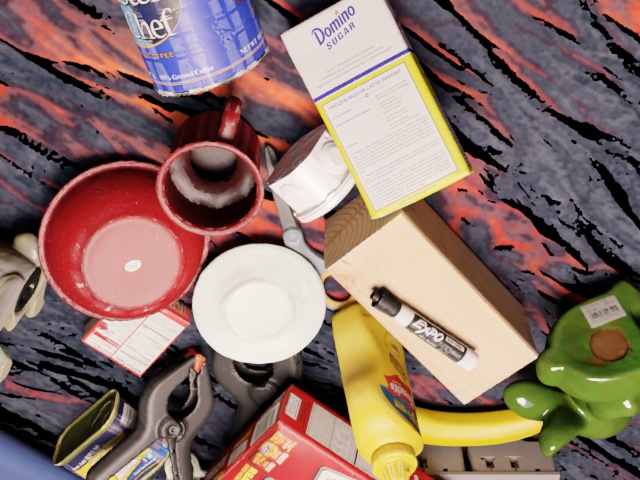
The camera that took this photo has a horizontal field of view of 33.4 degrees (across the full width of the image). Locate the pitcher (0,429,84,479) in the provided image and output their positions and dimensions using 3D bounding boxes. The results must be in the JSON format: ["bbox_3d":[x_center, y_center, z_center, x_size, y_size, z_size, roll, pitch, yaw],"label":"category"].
[{"bbox_3d":[-0.305,0.290,1.124,0.242,0.149,0.145,33,121,-23],"label":"pitcher"}]

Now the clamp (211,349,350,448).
[{"bbox_3d":[-0.044,0.151,1.100,0.165,0.036,0.210,-9,118,10],"label":"clamp"}]

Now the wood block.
[{"bbox_3d":[0.104,0.046,1.008,0.091,0.090,0.206,-37,114,20],"label":"wood block"}]

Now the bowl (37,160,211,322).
[{"bbox_3d":[-0.175,0.012,0.978,0.162,0.055,0.162,-6,113,-15],"label":"bowl"}]

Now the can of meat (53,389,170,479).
[{"bbox_3d":[-0.217,0.219,1.132,0.102,0.057,0.084,-40,116,22],"label":"can of meat"}]

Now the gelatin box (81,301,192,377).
[{"bbox_3d":[-0.183,0.085,1.066,0.073,0.030,0.089,35,115,-21],"label":"gelatin box"}]

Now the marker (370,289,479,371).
[{"bbox_3d":[0.094,0.080,0.964,0.121,0.020,0.020,34,115,-19],"label":"marker"}]

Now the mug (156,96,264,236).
[{"bbox_3d":[-0.091,-0.073,0.940,0.093,0.081,0.117,13,121,-8],"label":"mug"}]

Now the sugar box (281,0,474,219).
[{"bbox_3d":[0.048,-0.115,0.896,0.093,0.048,0.176,-26,88,15],"label":"sugar box"}]

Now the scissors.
[{"bbox_3d":[-0.007,0.001,1.024,0.096,0.016,0.202,1,121,-3],"label":"scissors"}]

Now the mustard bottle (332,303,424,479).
[{"bbox_3d":[0.058,0.154,1.008,0.058,0.191,0.096,-27,129,14],"label":"mustard bottle"}]

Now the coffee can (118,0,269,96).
[{"bbox_3d":[-0.111,-0.201,0.850,0.103,0.103,0.140,-15,120,9],"label":"coffee can"}]

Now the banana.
[{"bbox_3d":[0.146,0.192,1.119,0.197,0.037,0.070,7,146,-9],"label":"banana"}]

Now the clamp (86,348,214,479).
[{"bbox_3d":[-0.150,0.198,1.093,0.120,0.039,0.171,33,88,-35],"label":"clamp"}]

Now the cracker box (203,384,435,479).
[{"bbox_3d":[0.005,0.265,1.092,0.213,0.072,0.164,35,122,-10],"label":"cracker box"}]
